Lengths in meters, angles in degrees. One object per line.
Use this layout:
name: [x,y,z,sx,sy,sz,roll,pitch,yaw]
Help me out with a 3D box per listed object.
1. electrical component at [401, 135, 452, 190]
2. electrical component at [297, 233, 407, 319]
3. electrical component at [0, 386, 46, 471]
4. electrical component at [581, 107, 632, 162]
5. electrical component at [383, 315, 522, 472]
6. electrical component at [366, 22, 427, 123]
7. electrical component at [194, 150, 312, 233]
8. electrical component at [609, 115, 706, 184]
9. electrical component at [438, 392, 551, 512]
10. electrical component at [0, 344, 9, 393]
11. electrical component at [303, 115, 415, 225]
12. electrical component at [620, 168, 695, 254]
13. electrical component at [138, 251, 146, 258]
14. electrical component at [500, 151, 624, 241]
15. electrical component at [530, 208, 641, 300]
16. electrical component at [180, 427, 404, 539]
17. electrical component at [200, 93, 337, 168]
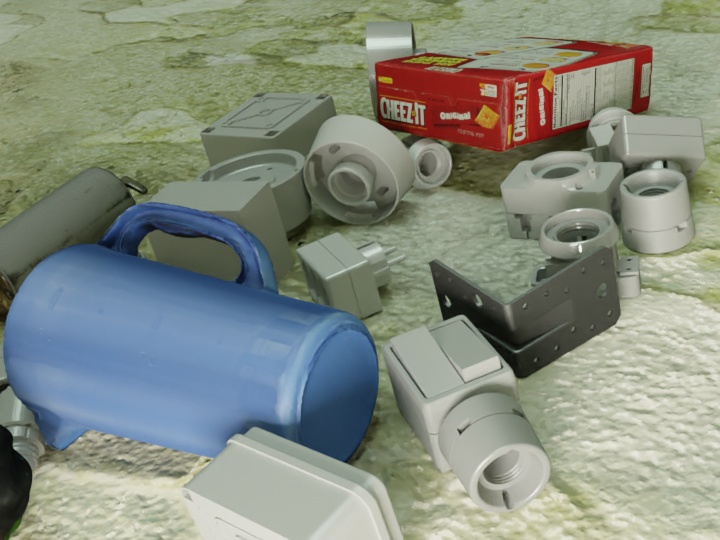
electrical component: [0.055,-0.102,1.013,0.066,0.048,0.055,-27,24,-20]
electrical component: [0.000,0.000,0.858,0.077,0.047,0.066,-24,30,-14]
electrical component: [-0.244,0.119,0.774,0.040,0.040,0.078,-12,49,6]
electrical component: [0.227,-0.112,0.949,0.066,0.048,0.055,-12,37,6]
electrical component: [0.057,0.071,0.693,0.062,0.061,0.096,-21,29,-9]
electrical component: [0.043,-0.215,1.158,0.060,0.108,0.108,-5,30,7]
electrical component: [-0.096,-0.063,0.998,0.108,0.060,0.108,-11,27,6]
electrical component: [0.244,-0.082,0.879,0.066,0.047,0.076,2,66,-1]
electrical component: [0.079,0.107,0.627,0.055,0.055,0.047,-19,33,-7]
electrical component: [-0.272,0.092,0.823,0.055,0.055,0.047,-24,34,-16]
electrical component: [-0.001,-0.091,0.970,0.099,0.099,0.064,-1,38,24]
electrical component: [0.228,-0.047,0.830,0.055,0.047,0.055,-12,29,7]
electrical component: [-0.207,-0.007,0.955,0.035,0.061,0.035,-12,30,7]
electrical component: [0.166,-0.060,0.875,0.089,0.055,0.050,5,35,32]
electrical component: [0.162,-0.008,0.785,0.078,0.057,0.058,-5,31,18]
electrical component: [-0.035,0.142,0.595,0.113,0.078,0.057,14,43,41]
electrical component: [-0.093,-0.143,1.143,0.109,0.056,0.109,8,37,36]
